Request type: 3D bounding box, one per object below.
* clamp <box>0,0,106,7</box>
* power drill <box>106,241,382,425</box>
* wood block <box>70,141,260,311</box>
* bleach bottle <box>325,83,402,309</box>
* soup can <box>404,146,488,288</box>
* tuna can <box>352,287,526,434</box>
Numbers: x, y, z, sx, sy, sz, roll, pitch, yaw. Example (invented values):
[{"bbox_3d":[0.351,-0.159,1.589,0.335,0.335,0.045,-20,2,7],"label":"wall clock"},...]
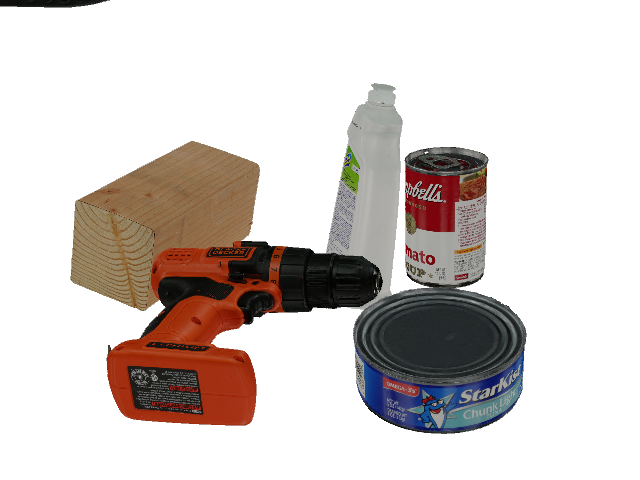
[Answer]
[{"bbox_3d":[-0.115,-0.158,0.593,0.171,0.039,0.120,-10,25,-26],"label":"clamp"},{"bbox_3d":[-0.058,0.060,0.776,0.184,0.057,0.187,-1,24,15],"label":"power drill"},{"bbox_3d":[-0.152,-0.021,1.083,0.090,0.091,0.205,20,28,18],"label":"wood block"},{"bbox_3d":[0.057,-0.054,1.236,0.068,0.251,0.103,-1,22,-23],"label":"bleach bottle"},{"bbox_3d":[0.104,-0.020,0.886,0.068,0.102,0.068,-2,22,0],"label":"soup can"},{"bbox_3d":[0.059,0.059,0.537,0.086,0.034,0.086,-3,28,1],"label":"tuna can"}]
